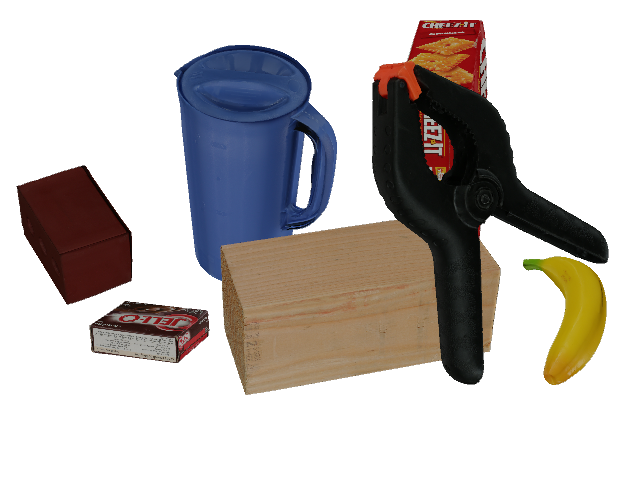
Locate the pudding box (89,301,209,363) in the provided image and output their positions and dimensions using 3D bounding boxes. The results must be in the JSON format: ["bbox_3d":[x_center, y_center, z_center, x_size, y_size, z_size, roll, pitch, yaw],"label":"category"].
[{"bbox_3d":[-0.198,0.106,1.245,0.114,0.039,0.090,3,15,17],"label":"pudding box"}]

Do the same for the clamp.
[{"bbox_3d":[0.073,-0.011,0.560,0.171,0.120,0.039,48,-23,-18],"label":"clamp"}]

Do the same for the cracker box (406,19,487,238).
[{"bbox_3d":[0.117,-0.096,0.984,0.072,0.164,0.213,1,27,11],"label":"cracker box"}]

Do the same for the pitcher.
[{"bbox_3d":[-0.072,-0.067,1.118,0.145,0.243,0.149,-8,44,-12],"label":"pitcher"}]

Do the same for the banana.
[{"bbox_3d":[0.235,0.066,1.000,0.070,0.037,0.197,-26,24,18],"label":"banana"}]

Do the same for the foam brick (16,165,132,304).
[{"bbox_3d":[-0.172,-0.004,0.748,0.051,0.053,0.078,-22,52,-26],"label":"foam brick"}]

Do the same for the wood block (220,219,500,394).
[{"bbox_3d":[0.029,0.049,0.867,0.206,0.090,0.091,-9,35,-13],"label":"wood block"}]
